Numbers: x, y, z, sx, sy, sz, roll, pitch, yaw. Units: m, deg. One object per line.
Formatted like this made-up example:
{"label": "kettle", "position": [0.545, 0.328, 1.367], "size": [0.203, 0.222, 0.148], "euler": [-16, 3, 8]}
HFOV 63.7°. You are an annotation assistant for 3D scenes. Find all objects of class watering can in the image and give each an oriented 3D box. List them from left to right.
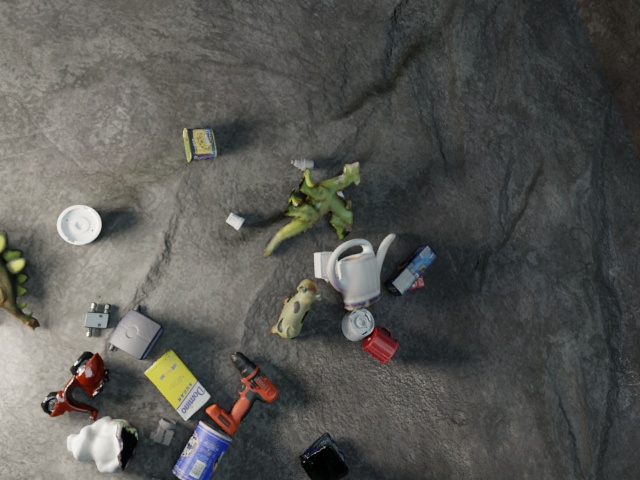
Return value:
{"label": "watering can", "position": [0.155, 0.101, 1.680], "size": [0.350, 0.103, 0.223], "euler": [-15, 97, -43]}

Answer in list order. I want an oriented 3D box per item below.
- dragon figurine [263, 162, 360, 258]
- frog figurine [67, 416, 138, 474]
{"label": "dragon figurine", "position": [0.005, -0.084, 1.665], "size": [0.241, 0.122, 0.411], "euler": [28, 87, -15]}
{"label": "frog figurine", "position": [-0.560, 0.531, 1.329], "size": [0.159, 0.123, 0.137], "euler": [-11, 93, 13]}
